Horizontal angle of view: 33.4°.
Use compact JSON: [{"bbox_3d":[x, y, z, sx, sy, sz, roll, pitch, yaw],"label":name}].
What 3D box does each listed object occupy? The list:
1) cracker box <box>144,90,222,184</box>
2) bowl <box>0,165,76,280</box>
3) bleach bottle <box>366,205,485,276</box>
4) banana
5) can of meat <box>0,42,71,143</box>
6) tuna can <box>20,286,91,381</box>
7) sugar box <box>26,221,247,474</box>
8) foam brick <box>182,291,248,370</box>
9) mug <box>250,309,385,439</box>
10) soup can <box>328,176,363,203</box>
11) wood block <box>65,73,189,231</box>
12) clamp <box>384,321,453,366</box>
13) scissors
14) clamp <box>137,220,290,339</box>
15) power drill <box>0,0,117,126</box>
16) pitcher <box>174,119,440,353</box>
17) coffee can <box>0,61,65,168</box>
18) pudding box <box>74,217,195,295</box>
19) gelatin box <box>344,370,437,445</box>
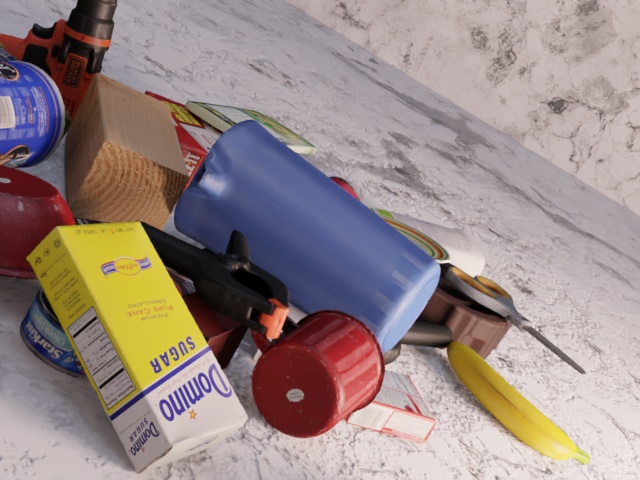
[{"bbox_3d":[-0.109,-0.086,1.275,0.213,0.072,0.164,18,20,-31],"label":"cracker box"},{"bbox_3d":[-0.257,-0.023,0.839,0.162,0.055,0.162,18,12,-4],"label":"bowl"},{"bbox_3d":[0.089,-0.005,1.385,0.250,0.068,0.103,19,20,-27],"label":"bleach bottle"},{"bbox_3d":[0.195,0.171,1.122,0.198,0.037,0.069,43,1,30],"label":"banana"},{"bbox_3d":[-0.307,-0.142,1.086,0.084,0.057,0.102,37,-15,13],"label":"can of meat"},{"bbox_3d":[-0.179,0.067,0.806,0.086,0.034,0.086,27,18,-10],"label":"tuna can"},{"bbox_3d":[-0.128,0.071,0.759,0.176,0.048,0.093,56,28,15],"label":"sugar box"},{"bbox_3d":[-0.102,0.078,0.867,0.051,0.053,0.078,35,18,15],"label":"foam brick"},{"bbox_3d":[-0.012,0.103,0.876,0.117,0.093,0.081,48,26,8],"label":"mug"},{"bbox_3d":[-0.009,-0.020,1.191,0.102,0.068,0.069,-32,58,-33],"label":"soup can"},{"bbox_3d":[-0.202,-0.084,1.090,0.090,0.090,0.206,22,19,-23],"label":"wood block"},{"bbox_3d":[0.043,0.079,1.117,0.165,0.036,0.209,36,21,16],"label":"clamp"},{"bbox_3d":[0.234,0.090,1.237,0.202,0.016,0.096,36,17,23],"label":"scissors"},{"bbox_3d":[-0.087,0.027,0.880,0.120,0.039,0.172,3,21,-29],"label":"clamp"},{"bbox_3d":[-0.327,-0.237,1.187,0.187,0.184,0.057,19,16,-3],"label":"power drill"},{"bbox_3d":[-0.007,0.001,1.031,0.243,0.145,0.149,36,51,15],"label":"pitcher"},{"bbox_3d":[-0.312,-0.110,0.964,0.103,0.103,0.140,34,18,11],"label":"coffee can"},{"bbox_3d":[-0.164,0.029,0.924,0.089,0.039,0.114,10,27,-47],"label":"pudding box"},{"bbox_3d":[0.054,0.145,0.970,0.089,0.030,0.073,20,19,-27],"label":"gelatin box"}]
